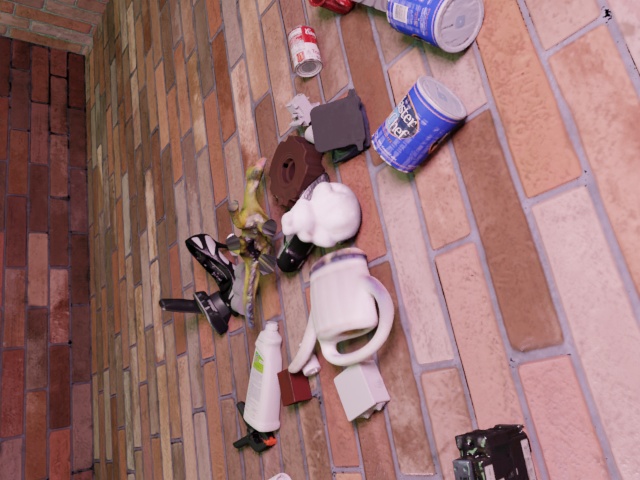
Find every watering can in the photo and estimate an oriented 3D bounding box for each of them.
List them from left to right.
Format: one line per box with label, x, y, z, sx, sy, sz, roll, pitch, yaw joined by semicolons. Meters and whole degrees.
watering can;0.020;0.148;1.054;0.342;0.104;0.228;-32;57;46

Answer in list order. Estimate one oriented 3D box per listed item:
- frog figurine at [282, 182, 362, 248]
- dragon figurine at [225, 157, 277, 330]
frog figurine;0.003;-0.054;1.064;0.123;0.159;0.137;8;93;51
dragon figurine;-0.170;-0.005;1.317;0.245;0.122;0.406;-106;21;-76
